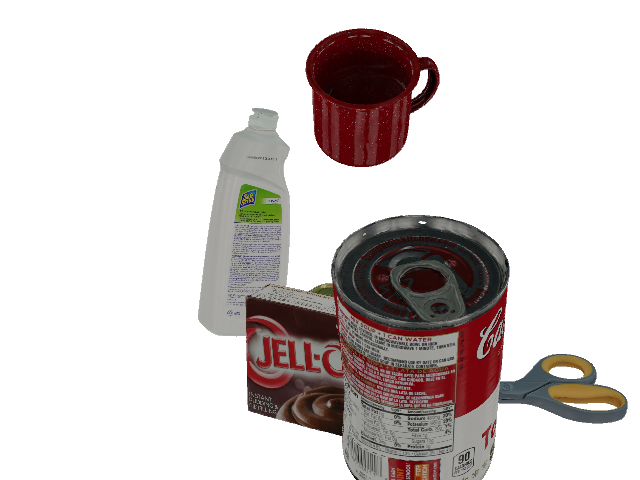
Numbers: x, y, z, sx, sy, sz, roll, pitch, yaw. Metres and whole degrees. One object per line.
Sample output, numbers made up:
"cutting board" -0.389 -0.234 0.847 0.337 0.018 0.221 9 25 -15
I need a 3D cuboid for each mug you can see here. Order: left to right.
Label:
"mug" 0.046 -0.120 0.896 0.117 0.093 0.081 -21 -34 -14

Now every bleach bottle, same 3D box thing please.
"bleach bottle" -0.073 -0.021 1.188 0.102 0.251 0.068 0 18 -31

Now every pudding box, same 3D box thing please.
"pudding box" 0.002 0.085 0.747 0.114 0.090 0.039 9 21 26

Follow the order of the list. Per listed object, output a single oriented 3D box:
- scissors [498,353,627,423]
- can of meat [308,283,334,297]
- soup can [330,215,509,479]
"scissors" 0.164 0.122 0.930 0.202 0.016 0.096 8 27 1
"can of meat" -0.010 0.100 0.953 0.101 0.084 0.058 -29 50 -33
"soup can" 0.040 0.050 0.436 0.068 0.102 0.068 -2 36 1
